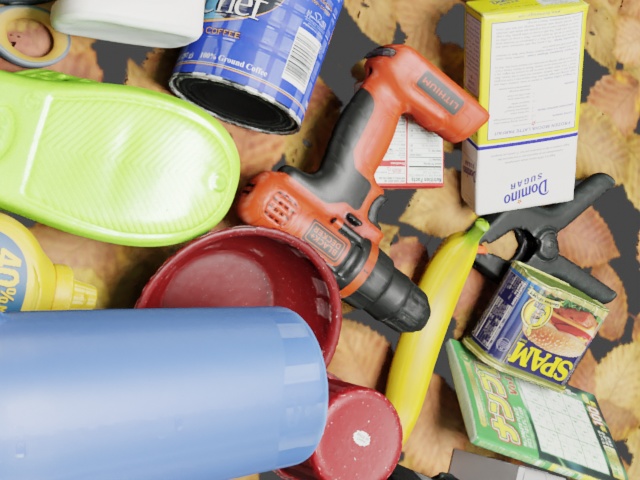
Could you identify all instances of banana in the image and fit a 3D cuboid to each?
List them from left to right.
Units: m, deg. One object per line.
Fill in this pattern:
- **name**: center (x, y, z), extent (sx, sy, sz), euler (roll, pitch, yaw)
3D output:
- **banana**: center (0.087, 0.074, 0.877), extent (0.037, 0.069, 0.198), euler (20, 88, 4)

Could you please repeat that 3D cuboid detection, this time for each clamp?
- **clamp**: center (0.201, 0.012, 0.954), extent (0.171, 0.039, 0.120), euler (-13, 92, -21)

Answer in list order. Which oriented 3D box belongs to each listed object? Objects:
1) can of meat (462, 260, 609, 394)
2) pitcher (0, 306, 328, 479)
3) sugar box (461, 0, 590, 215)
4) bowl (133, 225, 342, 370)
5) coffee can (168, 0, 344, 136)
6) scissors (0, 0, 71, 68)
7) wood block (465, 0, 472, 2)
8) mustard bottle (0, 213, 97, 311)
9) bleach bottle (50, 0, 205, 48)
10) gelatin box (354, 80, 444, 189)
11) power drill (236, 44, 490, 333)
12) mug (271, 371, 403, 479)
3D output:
- **can of meat**: center (0.187, 0.074, 0.918), extent (0.102, 0.057, 0.084), euler (22, 102, -29)
- **pitcher**: center (-0.122, 0.113, 0.667), extent (0.242, 0.149, 0.145), euler (-2, 57, -30)
- **sugar box**: center (0.167, -0.112, 0.886), extent (0.093, 0.048, 0.176), euler (-8, 122, -12)
- **bowl**: center (-0.067, 0.058, 0.782), extent (0.161, 0.055, 0.162), euler (-8, 112, -21)
- **coffee can**: center (-0.040, -0.161, 0.786), extent (0.102, 0.103, 0.140), euler (23, 79, -27)
- **scissors**: center (-0.255, -0.151, 0.719), extent (0.201, 0.016, 0.096), euler (-19, 99, -27)
- **wood block**: center (0.102, -0.270, 0.871), extent (0.205, 0.091, 0.090), euler (20, 81, -27)
- **mustard bottle**: center (-0.240, 0.025, 0.701), extent (0.191, 0.058, 0.096), euler (11, 96, -29)
- **bleach bottle**: center (-0.123, -0.262, 0.720), extent (0.102, 0.068, 0.251), euler (3, 88, -30)
- **gelatin box**: center (0.065, -0.086, 0.884), extent (0.073, 0.030, 0.089), euler (-2, 94, -29)
- **power drill**: center (0.052, -0.042, 0.829), extent (0.184, 0.057, 0.187), euler (37, 80, -22)
- **mug**: center (0.011, 0.162, 0.824), extent (0.093, 0.082, 0.117), euler (-1, 90, -29)
